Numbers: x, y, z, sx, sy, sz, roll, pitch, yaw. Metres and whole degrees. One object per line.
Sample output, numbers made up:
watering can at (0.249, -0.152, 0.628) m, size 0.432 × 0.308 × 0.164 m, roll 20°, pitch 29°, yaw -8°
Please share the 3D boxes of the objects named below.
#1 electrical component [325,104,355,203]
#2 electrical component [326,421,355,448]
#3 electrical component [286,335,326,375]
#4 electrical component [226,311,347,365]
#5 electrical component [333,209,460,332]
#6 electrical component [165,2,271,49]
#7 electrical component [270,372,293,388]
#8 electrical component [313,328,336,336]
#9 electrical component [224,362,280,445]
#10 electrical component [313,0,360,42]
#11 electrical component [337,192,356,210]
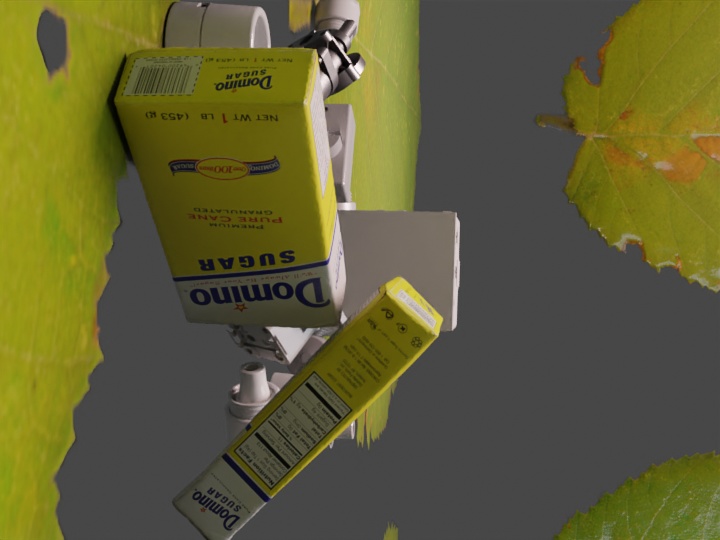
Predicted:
electrical component at (-0.034, -0.113, 0.955) m, size 0.075 × 0.047 × 0.083 m, roll 75°, pitch 18°, yaw -67°
electrical component at (-0.036, 0.136, 0.933) m, size 0.043 × 0.062 × 0.043 m, roll 2°, pitch 90°, yaw -83°
electrical component at (-0.042, 0.079, 0.964) m, size 0.078 × 0.040 × 0.040 m, roll 35°, pitch 57°, yaw -82°
electrical component at (-0.053, 0.028, 0.726) m, size 0.063 × 0.081 × 0.042 m, roll -54°, pitch 133°, yaw -29°
electrical component at (0.000, 0.000, 0.831) m, size 0.062 × 0.150 × 0.089 m, roll 16°, pitch 76°, yaw -82°
electrical component at (-0.077, -0.120, 0.594) m, size 0.055 × 0.047 × 0.055 m, roll 2°, pitch 90°, yaw -83°
electrical component at (-0.049, 0.113, 0.887) m, size 0.055 × 0.047 × 0.055 m, roll 2°, pitch 90°, yaw -83°
electrical component at (-0.032, 0.013, 0.991) m, size 0.099 × 0.048 × 0.099 m, roll 67°, pitch 25°, yaw -74°
electrical component at (-0.070, 0.093, 0.722) m, size 0.043 × 0.043 × 0.062 m, roll -73°, pitch 162°, yaw -66°
electrical component at (-0.024, -0.231, 1.030) m, size 0.043 × 0.043 × 0.062 m, roll 77°, pitch 18°, yaw -65°
electrical component at (-0.025, -0.065, 1.055) m, size 0.043 × 0.043 × 0.062 m, roll -15°, pitch 105°, yaw -83°
